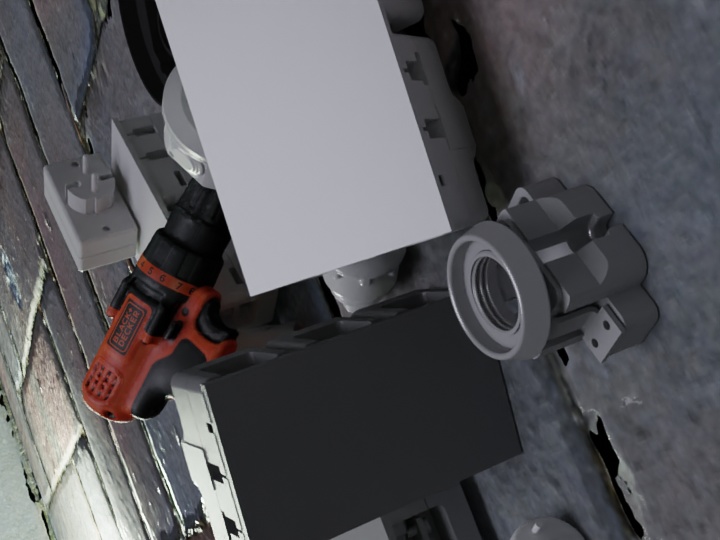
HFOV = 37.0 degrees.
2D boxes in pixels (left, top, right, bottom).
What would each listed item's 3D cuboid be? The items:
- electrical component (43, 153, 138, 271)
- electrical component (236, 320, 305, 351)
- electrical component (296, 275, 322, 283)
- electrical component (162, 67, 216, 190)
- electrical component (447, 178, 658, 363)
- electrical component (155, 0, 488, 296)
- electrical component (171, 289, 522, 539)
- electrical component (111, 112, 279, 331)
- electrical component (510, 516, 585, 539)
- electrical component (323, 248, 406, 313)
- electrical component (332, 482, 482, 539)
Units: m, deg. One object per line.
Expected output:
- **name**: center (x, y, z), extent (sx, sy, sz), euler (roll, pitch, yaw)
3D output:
- **electrical component**: center (-0.209, -0.057, 0.834), extent (0.083, 0.047, 0.075), euler (59, 152, 26)
- **electrical component**: center (-0.070, 0.064, 0.755), extent (0.079, 0.077, 0.044), euler (5, -109, -77)
- **electrical component**: center (-0.028, -0.022, 0.635), extent (0.055, 0.047, 0.055), euler (43, 142, 46)
- **electrical component**: center (-0.082, -0.093, 0.663), extent (0.080, 0.080, 0.051), euler (66, 159, 13)
- **electrical component**: center (0.073, 0.003, 0.435), extent (0.078, 0.057, 0.058), euler (58, 151, 28)
- **electrical component**: center (-0.021, -0.095, 0.497), extent (0.105, 0.060, 0.186), euler (-18, 90, 28)
- **electrical component**: center (-0.007, 0.072, 0.532), extent (0.062, 0.150, 0.089), euler (-3, 103, 63)
- **electrical component**: center (-0.127, -0.022, 0.822), extent (0.186, 0.060, 0.105), euler (57, 151, 28)
- **electrical component**: center (0.085, 0.153, 0.528), extent (0.040, 0.040, 0.078), euler (56, 151, 30)
- **electrical component**: center (0.000, 0.000, 0.598), extent (0.048, 0.048, 0.062), euler (56, 158, 31)
- **electrical component**: center (0.021, 0.191, 0.660), extent (0.105, 0.060, 0.186), euler (69, 155, 7)
